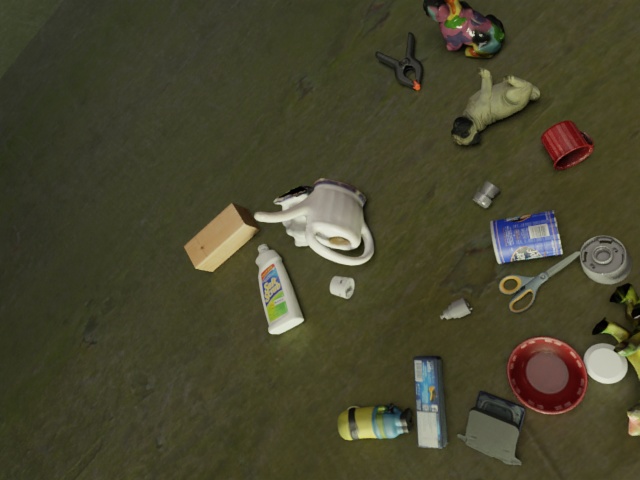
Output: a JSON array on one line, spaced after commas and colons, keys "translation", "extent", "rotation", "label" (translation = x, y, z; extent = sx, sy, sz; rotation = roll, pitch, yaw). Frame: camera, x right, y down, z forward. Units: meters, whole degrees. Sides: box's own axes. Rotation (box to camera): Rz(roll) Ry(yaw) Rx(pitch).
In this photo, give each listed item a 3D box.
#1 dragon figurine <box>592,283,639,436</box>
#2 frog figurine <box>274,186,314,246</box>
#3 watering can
[{"translation": [0.709, 0.203, 1.033], "extent": [0.243, 0.121, 0.414], "rotation": [39, 76, 5], "label": "dragon figurine"}, {"translation": [-0.045, -0.069, 1.464], "extent": [0.137, 0.124, 0.157], "rotation": [-20, 107, 12], "label": "frog figurine"}, {"translation": [0.004, -0.067, 1.333], "extent": [0.102, 0.345, 0.229], "rotation": [-37, 35, 48], "label": "watering can"}]
